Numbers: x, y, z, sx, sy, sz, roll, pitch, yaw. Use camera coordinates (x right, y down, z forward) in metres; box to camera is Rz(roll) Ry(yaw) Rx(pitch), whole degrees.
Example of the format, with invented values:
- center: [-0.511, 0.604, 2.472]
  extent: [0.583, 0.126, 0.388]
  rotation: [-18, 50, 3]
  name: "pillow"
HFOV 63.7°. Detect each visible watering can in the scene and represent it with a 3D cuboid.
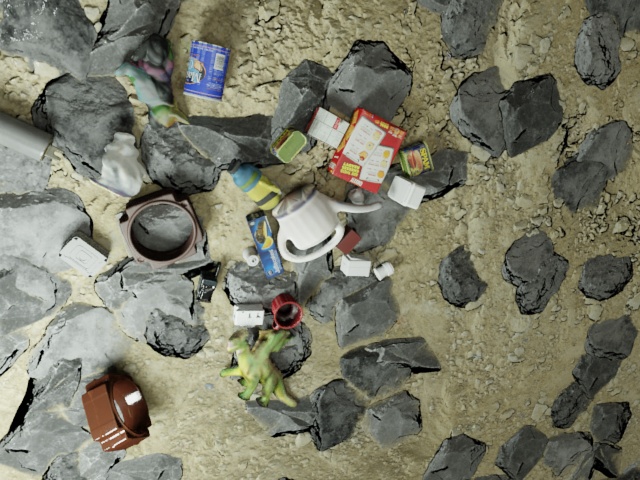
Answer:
- center: [0.005, -0.079, 1.566]
  extent: [0.348, 0.105, 0.221]
  rotation: [-36, 113, 0]
  name: "watering can"

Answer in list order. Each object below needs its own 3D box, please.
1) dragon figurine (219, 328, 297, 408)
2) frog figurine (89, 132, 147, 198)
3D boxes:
- center: [-0.163, 0.399, 1.672]
  extent: [0.405, 0.123, 0.243]
  rotation: [32, 90, -41]
  name: "dragon figurine"
- center: [-0.517, -0.198, 1.366]
  extent: [0.136, 0.124, 0.160]
  rotation: [31, 87, -57]
  name: "frog figurine"
